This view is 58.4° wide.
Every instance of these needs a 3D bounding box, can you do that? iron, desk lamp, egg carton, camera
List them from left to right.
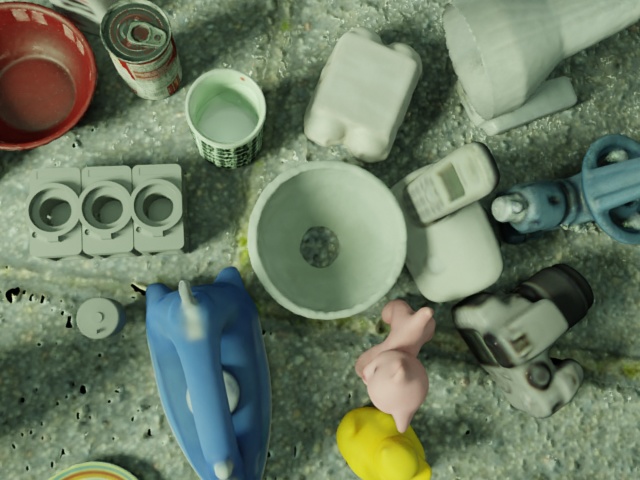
[{"bbox_3d":[-0.100,0.155,0.550,0.119,0.141,0.258,-13,84,-8],"label":"iron"},{"bbox_3d":[0.049,-0.165,0.651,0.107,0.069,0.150,22,80,-3],"label":"egg carton"},{"bbox_3d":[0.215,-0.195,0.603,0.203,0.213,0.118,-21,85,-9],"label":"desk lamp"},{"bbox_3d":[0.241,0.098,0.621,0.137,0.100,0.143,-34,87,-10],"label":"camera"}]

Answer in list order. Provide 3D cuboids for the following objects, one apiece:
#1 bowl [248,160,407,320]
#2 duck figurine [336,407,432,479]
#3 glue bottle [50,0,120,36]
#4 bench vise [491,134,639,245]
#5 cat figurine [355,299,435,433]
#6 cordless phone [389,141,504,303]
[{"bbox_3d":[0.006,0.002,0.619,0.167,0.074,0.167,1,82,-7],"label":"bowl"},{"bbox_3d":[0.069,0.219,0.590,0.104,0.086,0.077,33,79,-1],"label":"duck figurine"},{"bbox_3d":[-0.247,-0.265,0.576,0.078,0.173,0.037,14,80,-4],"label":"glue bottle"},{"bbox_3d":[0.295,-0.041,0.587,0.207,0.219,0.121,-27,86,-10],"label":"bench vise"},{"bbox_3d":[0.085,0.125,0.589,0.067,0.117,0.128,27,80,-2],"label":"cat figurine"},{"bbox_3d":[0.141,-0.016,0.582,0.094,0.185,0.147,-26,85,-10],"label":"cordless phone"}]
